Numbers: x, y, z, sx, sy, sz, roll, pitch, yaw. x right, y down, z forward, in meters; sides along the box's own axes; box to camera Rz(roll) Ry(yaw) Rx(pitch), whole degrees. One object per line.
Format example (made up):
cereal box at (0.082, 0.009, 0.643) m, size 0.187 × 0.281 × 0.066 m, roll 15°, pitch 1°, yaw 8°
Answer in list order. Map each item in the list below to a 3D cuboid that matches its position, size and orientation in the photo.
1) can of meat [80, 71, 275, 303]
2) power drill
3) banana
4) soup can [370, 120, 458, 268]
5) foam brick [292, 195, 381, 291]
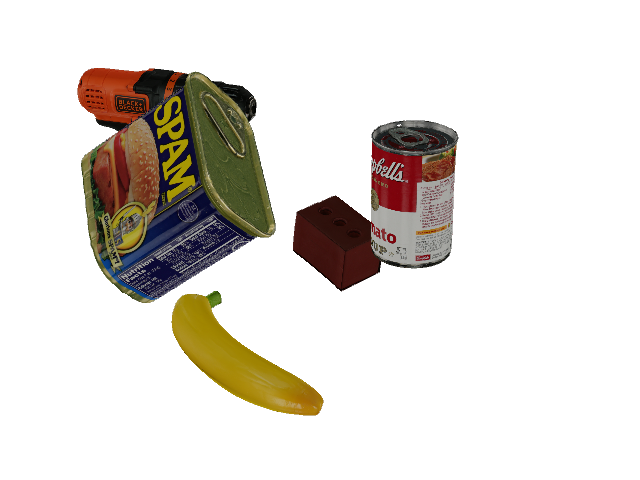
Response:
can of meat at (-0.080, -0.027, 0.580) m, size 0.084 × 0.102 × 0.057 m, roll -31°, pitch -40°, yaw 20°
power drill at (-0.146, -0.079, 1.063) m, size 0.185 × 0.188 × 0.057 m, roll 10°, pitch 31°, yaw 20°
banana at (-0.073, 0.086, 0.861) m, size 0.069 × 0.037 × 0.198 m, roll -14°, pitch 32°, yaw -26°
soup can at (0.074, -0.037, 0.857) m, size 0.068 × 0.102 × 0.068 m, roll -1°, pitch 27°, yaw 0°
foam brick at (0.017, 0.002, 1.042) m, size 0.052 × 0.051 × 0.078 m, roll -25°, pitch 46°, yaw -32°
